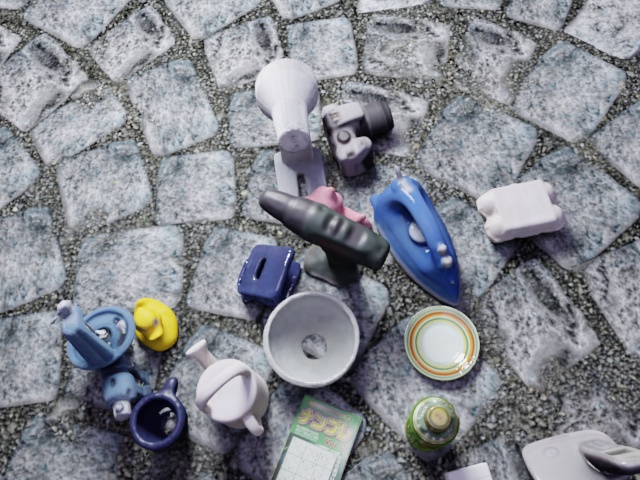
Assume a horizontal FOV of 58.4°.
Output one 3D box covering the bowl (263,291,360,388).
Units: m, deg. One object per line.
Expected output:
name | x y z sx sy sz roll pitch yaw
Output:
bowl | -0.012 0.178 1.002 0.167 0.075 0.167 -2 67 4

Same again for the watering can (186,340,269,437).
watering can | -0.153 0.240 0.923 0.172 0.194 0.101 26 72 15

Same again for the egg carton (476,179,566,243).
egg carton | 0.373 -0.053 1.070 0.150 0.069 0.107 -12 67 0

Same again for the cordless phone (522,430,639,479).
cordless phone | 0.392 0.331 0.846 0.147 0.185 0.094 -15 67 -2

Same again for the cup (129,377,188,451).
cup | -0.255 0.294 0.963 0.091 0.095 0.118 11 69 9

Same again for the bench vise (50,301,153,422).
bench vise | -0.350 0.185 0.948 0.121 0.220 0.207 -40 70 -11

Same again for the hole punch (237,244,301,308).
hole punch | -0.098 0.064 1.048 0.101 0.091 0.109 15 69 11

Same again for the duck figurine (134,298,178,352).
duck figurine | -0.307 0.146 1.034 0.077 0.086 0.104 -31 68 -8

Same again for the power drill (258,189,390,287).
power drill | 0.009 0.004 1.001 0.229 0.208 0.076 21 71 13

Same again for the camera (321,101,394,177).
camera | 0.082 -0.222 1.147 0.137 0.101 0.143 -19 67 -3

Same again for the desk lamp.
desk lamp | -0.048 -0.202 1.088 0.118 0.214 0.203 -11 67 1

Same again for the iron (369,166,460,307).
iron | 0.188 -0.010 1.028 0.118 0.141 0.258 -26 68 -6

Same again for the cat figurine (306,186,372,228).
cat figurine | 0.031 -0.056 1.073 0.127 0.118 0.067 24 71 14
